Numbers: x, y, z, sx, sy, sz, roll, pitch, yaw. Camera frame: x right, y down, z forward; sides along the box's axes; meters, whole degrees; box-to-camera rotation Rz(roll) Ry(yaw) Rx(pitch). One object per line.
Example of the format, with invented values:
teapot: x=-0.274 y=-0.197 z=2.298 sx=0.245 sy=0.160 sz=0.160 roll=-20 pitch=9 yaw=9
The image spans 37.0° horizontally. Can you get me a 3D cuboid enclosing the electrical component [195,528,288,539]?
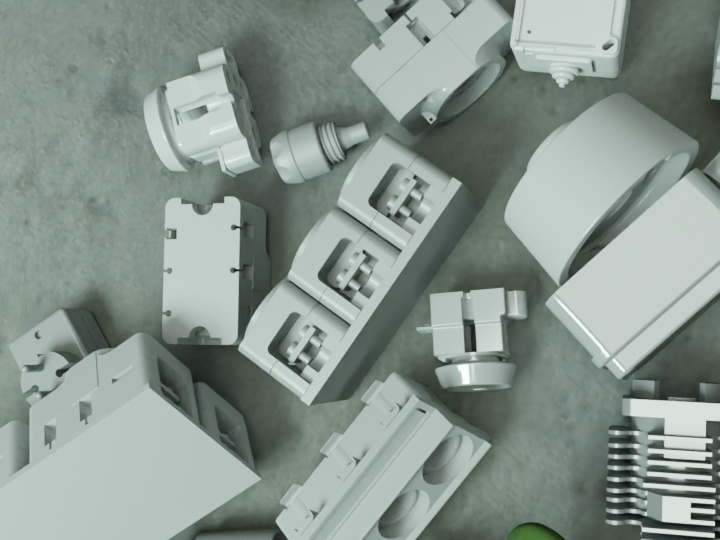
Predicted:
electrical component: x=-0.088 y=0.184 z=0.671 sx=0.081 sy=0.043 sz=0.043 roll=-5 pitch=85 yaw=14

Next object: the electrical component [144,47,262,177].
electrical component: x=-0.102 y=-0.096 z=0.690 sx=0.057 sy=0.058 sz=0.078 roll=-16 pitch=82 yaw=10

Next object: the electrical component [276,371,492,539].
electrical component: x=0.010 y=0.126 z=0.636 sx=0.121 sy=0.079 sz=0.063 roll=-52 pitch=46 yaw=5

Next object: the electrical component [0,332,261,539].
electrical component: x=-0.170 y=0.129 z=0.657 sx=0.186 sy=0.105 sz=0.060 roll=-34 pitch=38 yaw=10

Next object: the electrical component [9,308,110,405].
electrical component: x=-0.191 y=0.071 z=0.690 sx=0.047 sy=0.076 sz=0.083 roll=-33 pitch=79 yaw=10

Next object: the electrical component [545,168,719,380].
electrical component: x=0.167 y=0.006 z=0.602 sx=0.113 sy=0.078 sz=0.057 roll=-43 pitch=74 yaw=8

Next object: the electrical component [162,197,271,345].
electrical component: x=-0.089 y=0.002 z=0.679 sx=0.050 sy=0.056 sz=0.089 roll=0 pitch=85 yaw=15

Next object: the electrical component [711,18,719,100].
electrical component: x=0.226 y=-0.130 z=0.588 sx=0.056 sy=0.089 sz=0.050 roll=8 pitch=126 yaw=15

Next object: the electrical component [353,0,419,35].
electrical component: x=0.009 y=-0.192 z=0.669 sx=0.050 sy=0.056 sz=0.089 roll=-38 pitch=78 yaw=9

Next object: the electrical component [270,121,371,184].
electrical component: x=-0.024 y=-0.078 z=0.680 sx=0.061 sy=0.035 sz=0.035 roll=-19 pitch=81 yaw=9

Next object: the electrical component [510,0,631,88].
electrical component: x=0.126 y=-0.152 z=0.633 sx=0.062 sy=0.061 sz=0.096 roll=8 pitch=87 yaw=15

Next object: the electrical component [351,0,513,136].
electrical component: x=0.050 y=-0.129 z=0.657 sx=0.089 sy=0.050 sz=0.055 roll=-42 pitch=77 yaw=8

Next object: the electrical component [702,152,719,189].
electrical component: x=0.233 y=-0.049 z=0.589 sx=0.080 sy=0.080 sz=0.051 roll=43 pitch=101 yaw=14

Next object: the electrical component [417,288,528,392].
electrical component: x=0.068 y=0.043 z=0.642 sx=0.066 sy=0.048 sz=0.055 roll=-5 pitch=77 yaw=14

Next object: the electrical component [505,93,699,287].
electrical component: x=0.129 y=-0.050 z=0.604 sx=0.108 sy=0.108 sz=0.060 roll=-46 pitch=71 yaw=7

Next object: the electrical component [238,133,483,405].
electrical component: x=0.000 y=0.000 z=0.639 sx=0.062 sy=0.089 sz=0.150 roll=36 pitch=95 yaw=14
